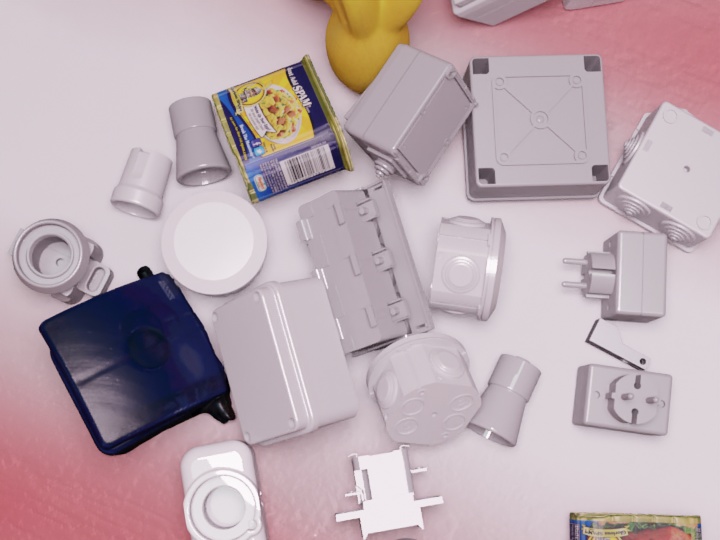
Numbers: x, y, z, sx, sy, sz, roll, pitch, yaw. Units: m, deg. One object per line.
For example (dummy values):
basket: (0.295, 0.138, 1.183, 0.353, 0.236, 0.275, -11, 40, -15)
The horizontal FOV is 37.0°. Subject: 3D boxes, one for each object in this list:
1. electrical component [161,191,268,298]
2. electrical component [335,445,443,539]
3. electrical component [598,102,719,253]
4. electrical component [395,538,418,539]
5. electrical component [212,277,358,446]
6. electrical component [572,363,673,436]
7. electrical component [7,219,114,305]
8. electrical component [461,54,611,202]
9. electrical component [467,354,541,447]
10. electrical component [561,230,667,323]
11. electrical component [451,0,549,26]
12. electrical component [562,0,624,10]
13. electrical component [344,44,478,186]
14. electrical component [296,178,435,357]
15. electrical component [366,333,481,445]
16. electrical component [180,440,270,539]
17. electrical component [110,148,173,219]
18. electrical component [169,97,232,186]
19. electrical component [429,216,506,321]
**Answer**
electrical component: (-0.112, -0.018, 0.837, 0.080, 0.051, 0.080, 0, 81, -2)
electrical component: (0.019, 0.168, 0.818, 0.081, 0.042, 0.063, -9, 78, -4)
electrical component: (0.254, -0.075, 0.863, 0.100, 0.048, 0.099, 30, 80, 1)
electrical component: (0.037, 0.231, 0.806, 0.055, 0.047, 0.055, 0, 81, -2)
electrical component: (-0.058, 0.068, 0.804, 0.057, 0.078, 0.113, -9, 79, -42)
electrical component: (0.205, 0.099, 0.819, 0.066, 0.076, 0.047, 8, 81, -2)
electrical component: (-0.234, -0.008, 0.828, 0.078, 0.057, 0.058, 25, 81, 2)
electrical component: (0.139, -0.113, 0.860, 0.109, 0.056, 0.108, -2, 81, -2)
electrical component: (0.113, 0.098, 0.834, 0.044, 0.044, 0.065, 27, 76, 2)
electrical component: (0.197, 0.005, 0.849, 0.077, 0.047, 0.065, 4, 81, -2)
electrical component: (0.109, -0.240, 0.863, 0.061, 0.096, 0.061, 0, 78, -46)
electrical component: (0.187, -0.271, 0.885, 0.061, 0.061, 0.096, -10, 82, -4)
electrical component: (0.033, -0.114, 0.818, 0.061, 0.062, 0.096, 31, 85, 32)
electrical component: (0.000, 0.000, 0.827, 0.079, 0.063, 0.121, -23, 80, 35)
electrical component: (0.048, 0.090, 0.808, 0.080, 0.080, 0.051, -15, 45, -5)
electrical component: (-0.100, 0.177, 0.803, 0.054, 0.059, 0.095, -10, 81, -4)
electrical component: (-0.171, -0.069, 0.850, 0.040, 0.040, 0.046, 15, 75, 0)
electrical component: (-0.130, -0.104, 0.856, 0.044, 0.044, 0.065, -12, 77, -4)
electrical component: (0.083, -0.003, 0.830, 0.051, 0.080, 0.080, 8, 81, 5)
